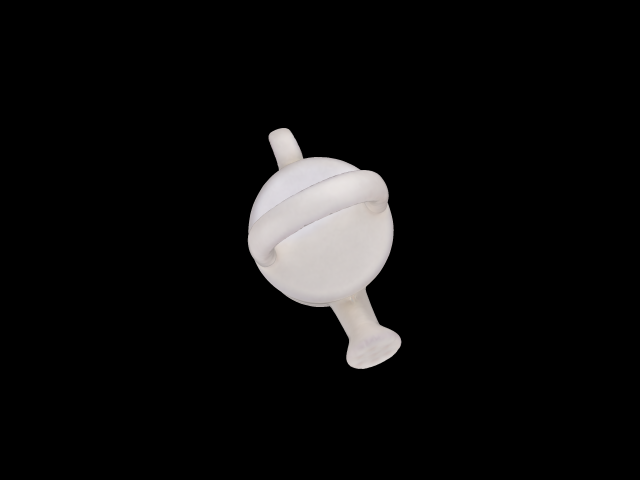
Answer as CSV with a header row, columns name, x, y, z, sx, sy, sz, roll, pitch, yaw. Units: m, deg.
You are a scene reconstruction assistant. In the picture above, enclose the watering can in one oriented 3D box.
name,x,y,z,sx,sy,sz,roll,pitch,yaw
watering can,0.006,0.000,0.400,0.173,0.194,0.101,44,85,6
